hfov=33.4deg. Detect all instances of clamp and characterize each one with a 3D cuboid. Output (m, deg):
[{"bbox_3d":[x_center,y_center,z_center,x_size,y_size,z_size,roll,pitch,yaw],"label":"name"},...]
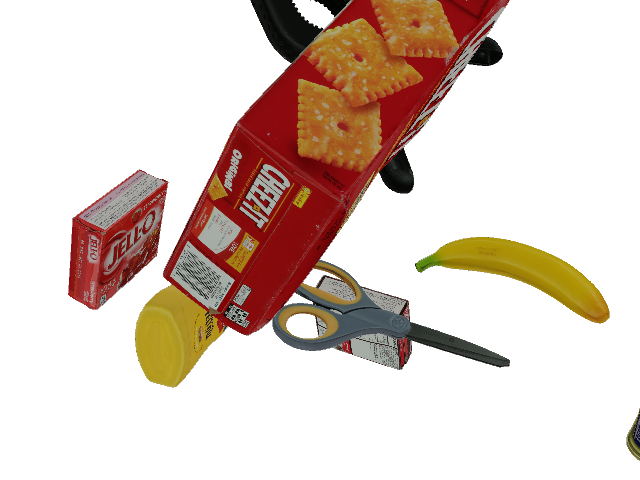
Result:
[{"bbox_3d":[0.023,-0.140,0.800,0.210,0.164,0.036,31,-30,-6],"label":"clamp"}]

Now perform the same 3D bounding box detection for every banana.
[{"bbox_3d":[0.197,0.033,1.060,0.198,0.069,0.037,14,-33,27],"label":"banana"}]

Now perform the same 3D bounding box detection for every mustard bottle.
[{"bbox_3d":[-0.126,0.068,1.135,0.058,0.096,0.191,10,29,19],"label":"mustard bottle"}]

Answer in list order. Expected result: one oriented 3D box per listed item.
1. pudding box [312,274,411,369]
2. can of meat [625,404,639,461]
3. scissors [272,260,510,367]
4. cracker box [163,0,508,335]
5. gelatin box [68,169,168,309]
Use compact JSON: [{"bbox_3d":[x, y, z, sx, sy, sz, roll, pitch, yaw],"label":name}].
[{"bbox_3d":[0.049,0.095,1.243,0.114,0.090,0.039,15,47,22],"label":"pudding box"},{"bbox_3d":[0.243,0.088,0.686,0.057,0.084,0.101,20,38,24],"label":"can of meat"},{"bbox_3d":[0.047,0.080,0.880,0.202,0.096,0.016,31,-34,17],"label":"scissors"},{"bbox_3d":[0.013,-0.064,0.612,0.072,0.213,0.164,38,-35,2],"label":"cracker box"},{"bbox_3d":[-0.152,-0.001,0.803,0.030,0.073,0.089,24,36,13],"label":"gelatin box"}]
